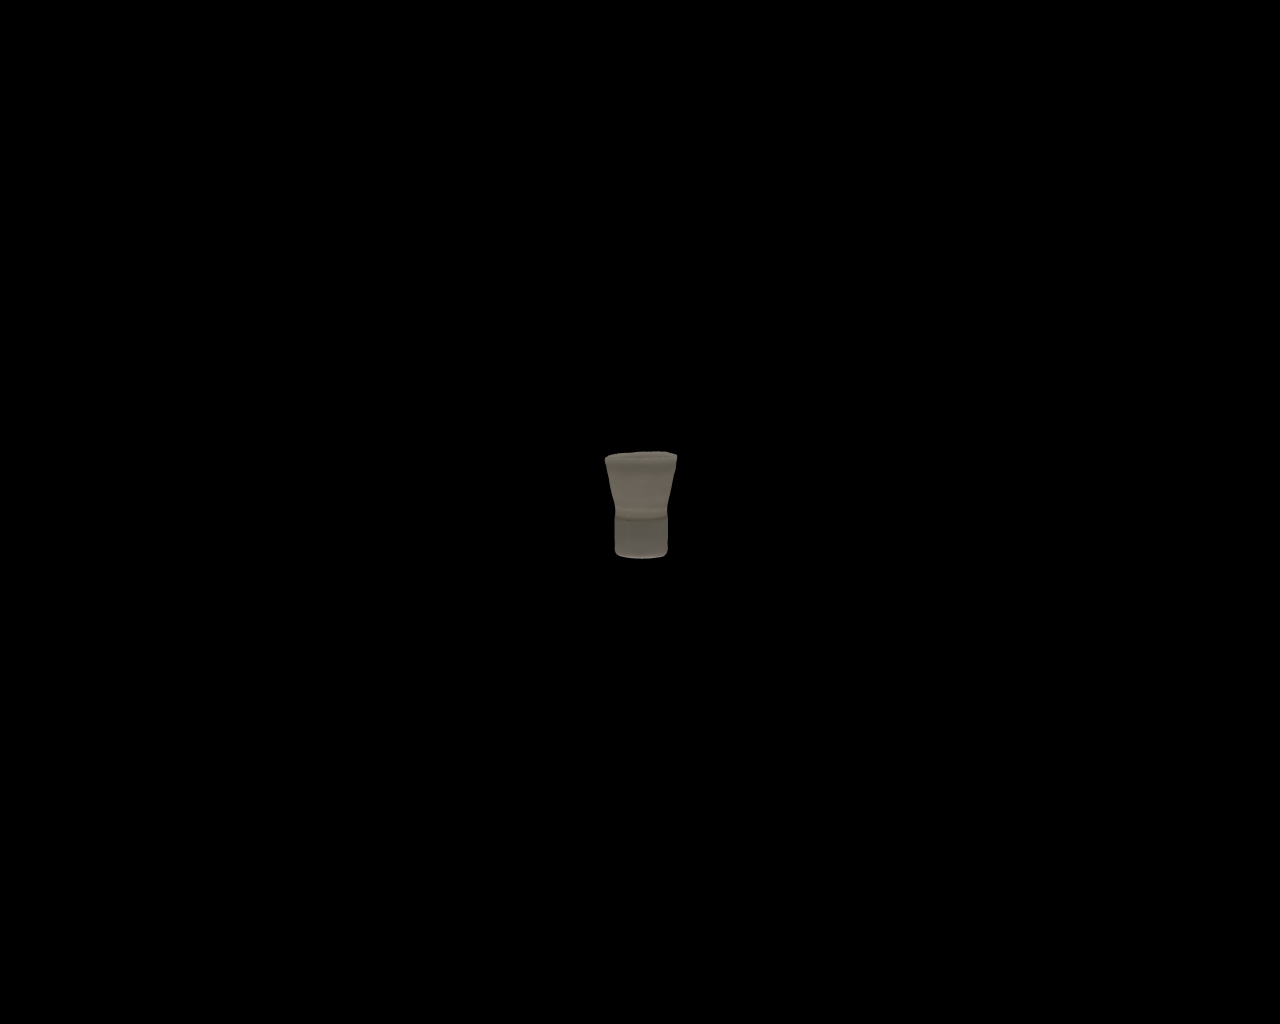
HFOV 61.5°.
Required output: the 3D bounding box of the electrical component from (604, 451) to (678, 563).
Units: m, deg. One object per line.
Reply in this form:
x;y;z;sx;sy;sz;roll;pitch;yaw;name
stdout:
0.001;-0.003;0.650;0.044;0.065;0.044;0;8;0;electrical component
